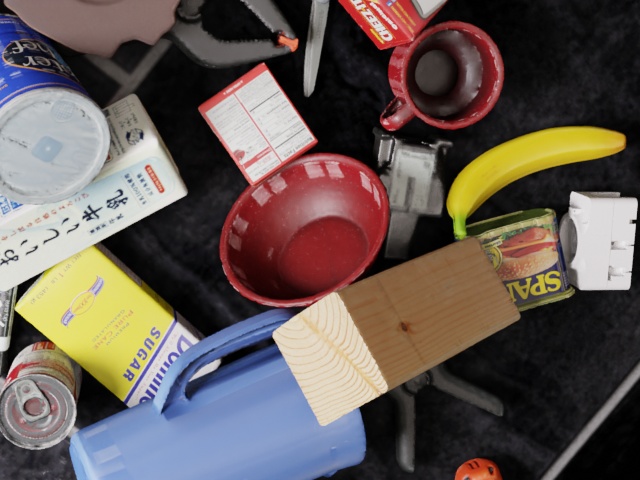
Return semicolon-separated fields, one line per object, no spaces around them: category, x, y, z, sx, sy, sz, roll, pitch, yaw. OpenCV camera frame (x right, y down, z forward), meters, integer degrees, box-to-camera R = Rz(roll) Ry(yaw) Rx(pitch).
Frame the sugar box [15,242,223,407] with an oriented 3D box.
sugar box;-0.183;0.084;0.985;0.176;0.048;0.093;44;92;-14

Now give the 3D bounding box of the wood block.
wood block;0.072;0.074;0.931;0.090;0.205;0.091;-37;78;41

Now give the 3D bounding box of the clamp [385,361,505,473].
clamp;0.088;0.144;1.045;0.120;0.039;0.171;-42;99;-3

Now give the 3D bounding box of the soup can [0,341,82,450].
soup can;-0.249;0.136;0.956;0.068;0.102;0.068;-2;102;-9

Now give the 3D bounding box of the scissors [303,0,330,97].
scissors;0.021;-0.235;0.965;0.096;0.016;0.202;-8;103;-7

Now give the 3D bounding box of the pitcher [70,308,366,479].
pitcher;-0.092;0.170;0.943;0.242;0.145;0.149;-19;76;-20

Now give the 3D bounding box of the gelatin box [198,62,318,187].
gelatin box;-0.056;-0.104;0.969;0.073;0.030;0.089;-35;96;0

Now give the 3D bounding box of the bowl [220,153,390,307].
bowl;-0.006;0.001;0.962;0.162;0.162;0.055;-35;141;0

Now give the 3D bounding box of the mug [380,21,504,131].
mug;0.100;-0.142;0.963;0.117;0.081;0.093;-45;105;2

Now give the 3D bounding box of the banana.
banana;0.192;-0.066;1.005;0.197;0.037;0.070;-30;64;-12

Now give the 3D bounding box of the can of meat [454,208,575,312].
can of meat;0.185;0.021;1.025;0.102;0.057;0.084;-15;101;-6

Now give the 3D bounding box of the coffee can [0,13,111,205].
coffee can;-0.242;-0.108;0.866;0.102;0.140;0.103;-19;133;-22

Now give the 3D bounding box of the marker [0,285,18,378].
marker;-0.290;0.069;0.979;0.020;0.020;0.121;8;101;-11

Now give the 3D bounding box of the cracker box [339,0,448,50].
cracker box;0.077;-0.295;0.905;0.164;0.072;0.213;45;75;-19

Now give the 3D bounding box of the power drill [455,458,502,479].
power drill;0.121;0.332;1.081;0.187;0.057;0.184;-21;101;-7

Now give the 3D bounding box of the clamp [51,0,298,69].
clamp;-0.123;-0.201;0.939;0.210;0.036;0.165;27;101;-12
